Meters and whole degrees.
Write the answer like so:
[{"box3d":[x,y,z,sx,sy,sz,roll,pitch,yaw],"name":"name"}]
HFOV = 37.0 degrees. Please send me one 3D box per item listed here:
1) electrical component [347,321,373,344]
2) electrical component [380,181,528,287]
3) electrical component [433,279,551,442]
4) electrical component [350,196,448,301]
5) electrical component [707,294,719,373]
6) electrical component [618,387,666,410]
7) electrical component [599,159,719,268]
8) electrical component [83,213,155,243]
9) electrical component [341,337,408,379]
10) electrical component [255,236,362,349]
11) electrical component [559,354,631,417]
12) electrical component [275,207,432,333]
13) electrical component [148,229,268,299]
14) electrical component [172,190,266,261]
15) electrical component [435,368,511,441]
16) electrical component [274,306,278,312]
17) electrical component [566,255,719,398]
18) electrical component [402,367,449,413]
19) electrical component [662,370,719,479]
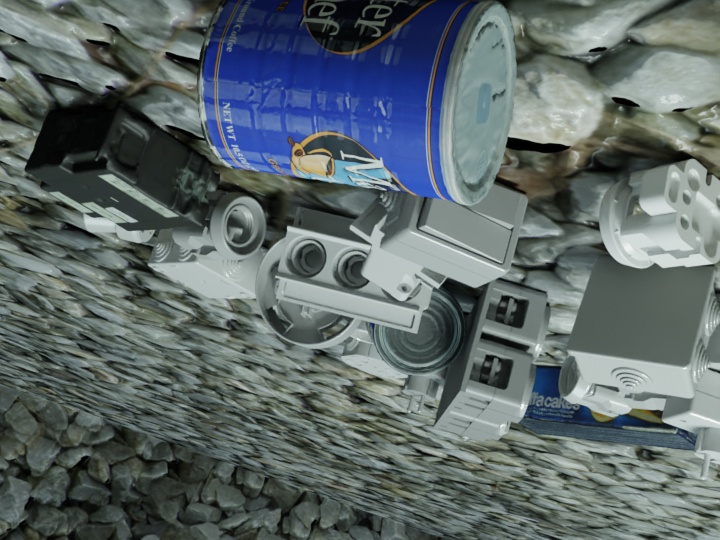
[{"box3d":[0.011,0.045,1.057,0.040,0.046,0.040,16,162,5],"name":"electrical component"},{"box3d":[0.061,-0.037,0.747,0.096,0.061,0.061,22,161,-14],"name":"electrical component"},{"box3d":[0.121,0.089,0.990,0.060,0.105,0.186,17,162,2],"name":"electrical component"},{"box3d":[0.033,-0.014,0.820,0.081,0.042,0.063,35,140,10],"name":"electrical component"},{"box3d":[0.273,0.058,0.838,0.113,0.057,0.078,-1,155,44],"name":"electrical component"},{"box3d":[0.264,0.091,0.939,0.057,0.058,0.078,0,138,38],"name":"electrical component"},{"box3d":[0.185,-0.032,0.657,0.078,0.058,0.057,30,155,-34],"name":"electrical component"},{"box3d":[-0.220,-0.051,0.990,0.055,0.045,0.045,13,161,12],"name":"electrical component"},{"box3d":[0.022,0.080,1.142,0.080,0.051,0.080,16,162,5],"name":"electrical component"},{"box3d":[-0.041,0.020,0.959,0.099,0.099,0.064,13,168,12],"name":"electrical component"},{"box3d":[0.225,0.104,1.018,0.057,0.058,0.078,18,162,-9],"name":"electrical component"},{"box3d":[0.000,0.000,0.895,0.121,0.078,0.063,13,180,12],"name":"electrical component"},{"box3d":[-0.144,-0.009,1.037,0.100,0.048,0.100,-1,155,46],"name":"electrical component"},{"box3d":[-0.118,-0.038,0.915,0.057,0.058,0.078,5,158,40],"name":"electrical component"},{"box3d":[0.126,0.132,1.126,0.062,0.096,0.061,24,161,-21],"name":"electrical component"},{"box3d":[-0.065,0.027,1.087,0.065,0.044,0.044,13,162,-3],"name":"electrical component"},{"box3d":[0.209,0.042,0.786,0.100,0.099,0.048,7,146,29],"name":"electrical component"},{"box3d":[0.069,0.120,1.174,0.047,0.076,0.066,28,159,-28],"name":"electrical component"},{"box3d":[0.274,0.124,0.810,0.083,0.075,0.047,20,162,-5],"name":"electrical component"}]
